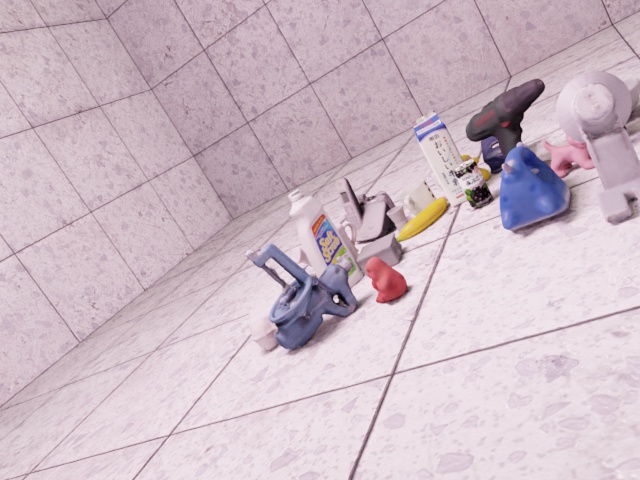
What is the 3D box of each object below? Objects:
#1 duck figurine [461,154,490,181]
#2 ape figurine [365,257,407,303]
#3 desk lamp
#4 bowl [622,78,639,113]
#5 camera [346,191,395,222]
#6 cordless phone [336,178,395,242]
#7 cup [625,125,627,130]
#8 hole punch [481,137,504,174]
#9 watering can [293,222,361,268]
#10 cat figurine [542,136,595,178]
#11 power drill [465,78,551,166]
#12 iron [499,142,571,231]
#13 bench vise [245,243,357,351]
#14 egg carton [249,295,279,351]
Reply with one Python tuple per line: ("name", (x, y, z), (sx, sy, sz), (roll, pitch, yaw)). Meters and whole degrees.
("duck figurine", (0.386, -0.182, 1.516), (0.104, 0.086, 0.078), (-25, 14, 26))
("ape figurine", (0.120, 0.074, 1.105), (0.076, 0.092, 0.078), (-27, 13, 17))
("desk lamp", (0.471, -0.167, 0.936), (0.117, 0.214, 0.203), (-25, 14, 26))
("bowl", (0.676, -0.309, 1.351), (0.167, 0.075, 0.167), (-29, 12, 7))
("camera", (0.152, -0.099, 1.707), (0.143, 0.101, 0.137), (-26, 13, 20))
("cordless phone", (0.114, -0.090, 1.560), (0.094, 0.185, 0.147), (-39, 15, -33))
("cup", (0.615, -0.251, 1.216), (0.091, 0.095, 0.118), (-27, 13, 17))
("hole punch", (0.482, -0.241, 1.507), (0.108, 0.091, 0.101), (-24, 14, 29))
("watering can", (0.014, 0.005, 1.395), (0.100, 0.194, 0.173), (-20, 16, 41))
("cat figurine", (0.525, -0.204, 1.186), (0.127, 0.118, 0.067), (-20, 17, 43))
("power drill", (0.447, -0.239, 1.301), (0.076, 0.208, 0.229), (-38, 14, -31))
("iron", (0.399, -0.122, 1.103), (0.118, 0.141, 0.259), (-23, 14, 33))
("bench vise", (-0.043, 0.083, 1.153), (0.208, 0.220, 0.121), (-39, 14, -32))
("egg carton", (-0.103, 0.180, 1.266), (0.107, 0.069, 0.150), (-31, 12, -3))
